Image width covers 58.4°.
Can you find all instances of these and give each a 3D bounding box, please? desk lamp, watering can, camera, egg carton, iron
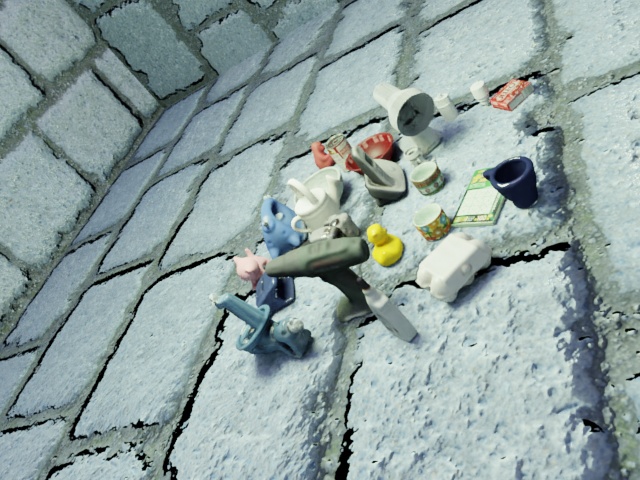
[{"bbox_3d":[0.234,-0.324,1.534,0.118,0.214,0.202,-41,31,-1],"label":"desk lamp"},{"bbox_3d":[-0.014,-0.100,1.538,0.100,0.195,0.173,0,50,47],"label":"watering can"},{"bbox_3d":[0.013,0.005,1.466,0.136,0.101,0.143,-16,39,35],"label":"camera"},{"bbox_3d":[0.270,0.053,1.155,0.150,0.070,0.107,-44,31,-6],"label":"egg carton"},{"bbox_3d":[-0.126,-0.061,1.663,0.118,0.142,0.258,-33,32,13],"label":"iron"}]

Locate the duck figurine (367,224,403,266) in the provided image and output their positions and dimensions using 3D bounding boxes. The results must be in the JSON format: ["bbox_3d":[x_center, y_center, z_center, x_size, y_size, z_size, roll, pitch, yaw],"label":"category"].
[{"bbox_3d":[0.143,0.004,1.341,0.077,0.086,0.104,-30,32,17],"label":"duck figurine"}]

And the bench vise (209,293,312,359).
[{"bbox_3d":[-0.133,0.176,1.292,0.207,0.220,0.121,-24,35,25],"label":"bench vise"}]

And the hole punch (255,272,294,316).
[{"bbox_3d":[-0.129,0.126,1.477,0.101,0.091,0.108,-32,32,14],"label":"hole punch"}]

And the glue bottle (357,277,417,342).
[{"bbox_3d":[0.122,0.129,1.119,0.037,0.174,0.077,-47,32,-11],"label":"glue bottle"}]

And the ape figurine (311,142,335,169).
[{"bbox_3d":[0.007,-0.277,1.842,0.076,0.092,0.077,-37,31,6],"label":"ape figurine"}]

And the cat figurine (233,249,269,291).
[{"bbox_3d":[-0.191,0.073,1.586,0.067,0.118,0.127,-30,33,17],"label":"cat figurine"}]

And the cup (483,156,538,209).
[{"bbox_3d":[0.403,-0.113,1.198,0.117,0.095,0.092,10,57,52],"label":"cup"}]

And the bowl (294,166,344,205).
[{"bbox_3d":[0.009,-0.132,1.672,0.167,0.075,0.167,-28,33,20],"label":"bowl"}]

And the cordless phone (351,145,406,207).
[{"bbox_3d":[0.143,-0.194,1.497,0.094,0.185,0.147,-28,33,19],"label":"cordless phone"}]

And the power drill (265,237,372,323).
[{"bbox_3d":[0.024,0.085,1.248,0.229,0.209,0.075,-25,34,24],"label":"power drill"}]
